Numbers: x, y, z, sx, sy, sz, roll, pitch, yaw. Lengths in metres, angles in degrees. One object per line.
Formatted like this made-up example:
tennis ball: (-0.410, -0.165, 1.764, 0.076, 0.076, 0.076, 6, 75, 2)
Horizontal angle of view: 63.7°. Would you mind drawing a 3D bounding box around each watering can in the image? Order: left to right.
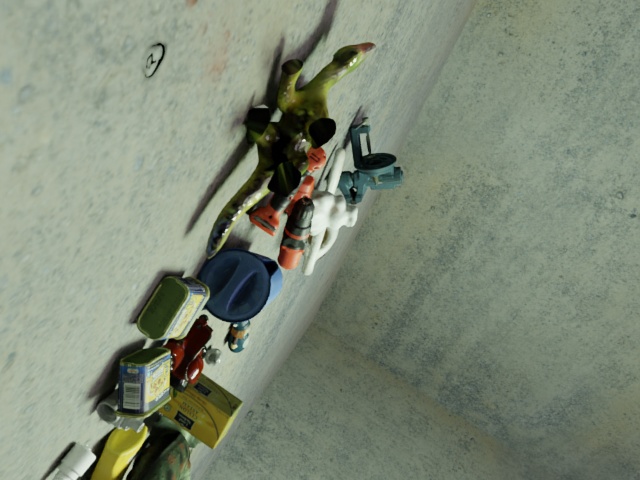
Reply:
watering can: (0.008, -0.068, 1.422, 0.222, 0.104, 0.351, 124, -17, -79)

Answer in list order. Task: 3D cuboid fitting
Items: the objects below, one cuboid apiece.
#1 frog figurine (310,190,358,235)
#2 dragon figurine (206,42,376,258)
frog figurine: (0.004, -0.063, 1.245, 0.125, 0.160, 0.134, -45, 165, -49)
dragon figurine: (-0.049, -0.160, 0.845, 0.406, 0.122, 0.245, -52, -178, 13)
